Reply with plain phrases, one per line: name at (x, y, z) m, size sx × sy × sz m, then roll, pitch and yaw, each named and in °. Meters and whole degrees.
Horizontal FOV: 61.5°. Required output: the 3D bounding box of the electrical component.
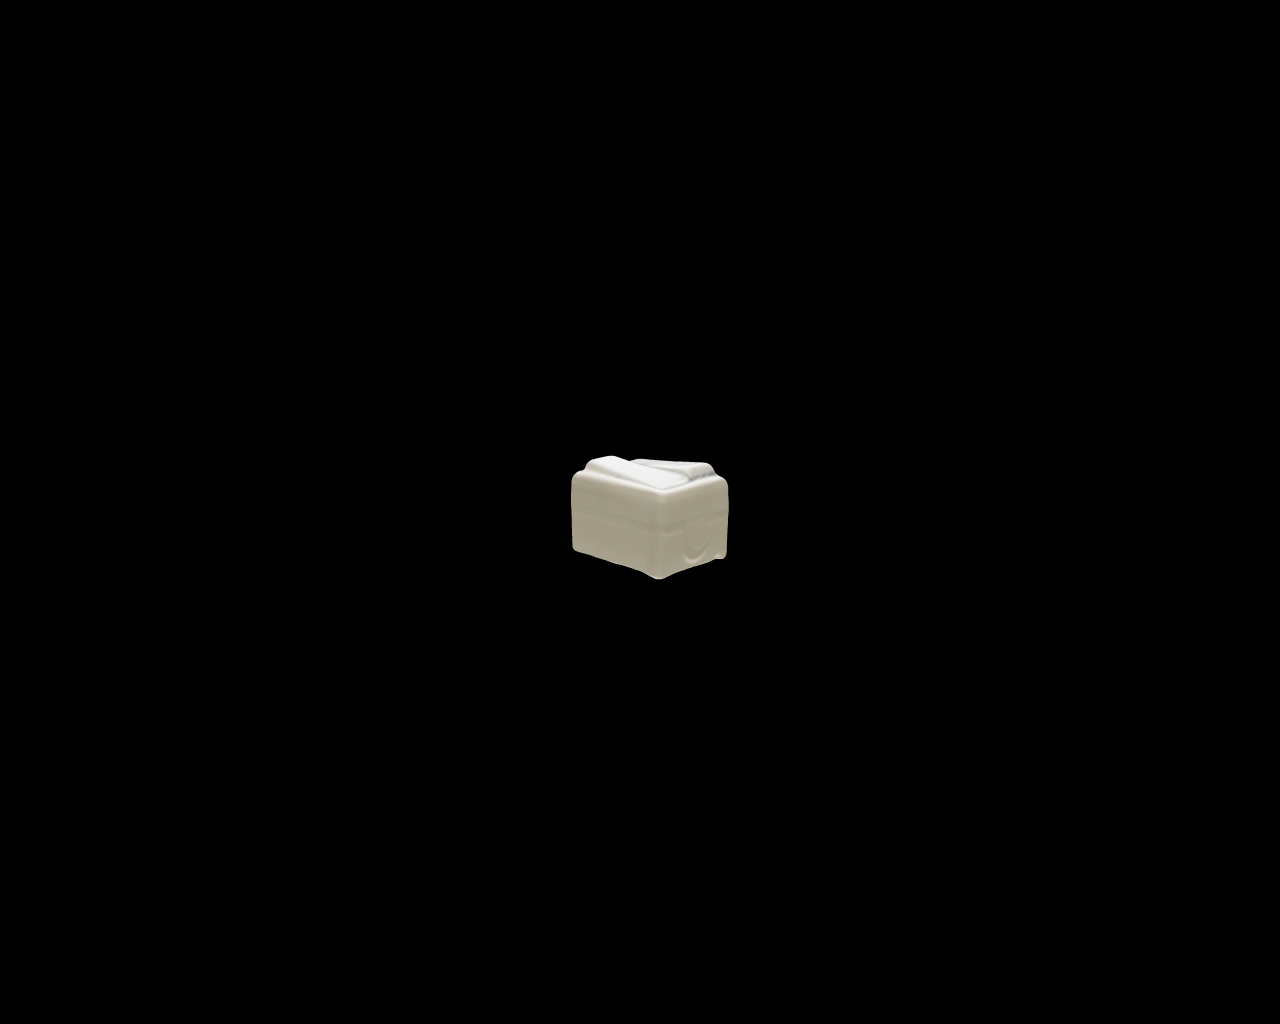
electrical component at (0.001, -0.003, 0.650) m, size 0.062 × 0.061 × 0.096 m, roll -14°, pitch 20°, yaw -42°
